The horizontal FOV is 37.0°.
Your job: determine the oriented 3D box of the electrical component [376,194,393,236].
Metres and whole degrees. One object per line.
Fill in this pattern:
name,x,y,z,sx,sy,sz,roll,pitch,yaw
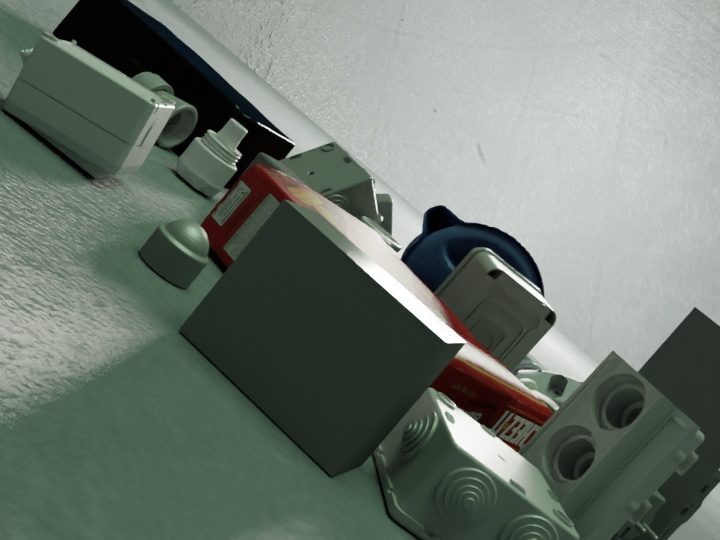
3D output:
electrical component,-0.009,-0.029,1.020,0.076,0.083,0.047,1,11,-2

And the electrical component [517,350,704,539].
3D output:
electrical component,0.137,0.119,0.630,0.063,0.121,0.078,37,7,-36

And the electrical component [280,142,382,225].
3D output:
electrical component,-0.040,-0.067,0.956,0.099,0.100,0.048,49,-25,51

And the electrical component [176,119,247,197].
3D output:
electrical component,-0.117,-0.094,0.876,0.043,0.062,0.043,39,7,-6

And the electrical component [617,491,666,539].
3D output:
electrical component,0.211,0.189,0.863,0.083,0.047,0.075,34,9,-36

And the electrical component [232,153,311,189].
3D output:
electrical component,-0.064,-0.042,0.815,0.047,0.065,0.077,43,8,22

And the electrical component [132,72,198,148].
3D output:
electrical component,-0.175,-0.139,0.931,0.055,0.045,0.045,42,8,20

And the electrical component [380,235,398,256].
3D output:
electrical component,0.000,0.000,0.881,0.044,0.065,0.044,39,7,-6

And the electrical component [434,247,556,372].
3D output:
electrical component,0.092,0.047,0.872,0.078,0.113,0.057,37,11,-19

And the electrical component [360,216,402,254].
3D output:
electrical component,-0.001,-0.008,0.922,0.044,0.065,0.044,39,8,-6

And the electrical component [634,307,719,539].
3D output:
electrical component,0.281,0.142,0.952,0.105,0.186,0.060,44,8,30

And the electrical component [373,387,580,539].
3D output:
electrical component,0.058,0.114,0.555,0.100,0.048,0.099,38,7,-13

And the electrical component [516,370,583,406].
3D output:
electrical component,0.173,0.133,0.987,0.077,0.043,0.079,15,36,18

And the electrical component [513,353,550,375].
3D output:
electrical component,0.172,0.122,1.062,0.089,0.050,0.056,43,7,26

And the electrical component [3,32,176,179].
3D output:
electrical component,-0.176,-0.103,0.675,0.096,0.061,0.061,31,8,-2
